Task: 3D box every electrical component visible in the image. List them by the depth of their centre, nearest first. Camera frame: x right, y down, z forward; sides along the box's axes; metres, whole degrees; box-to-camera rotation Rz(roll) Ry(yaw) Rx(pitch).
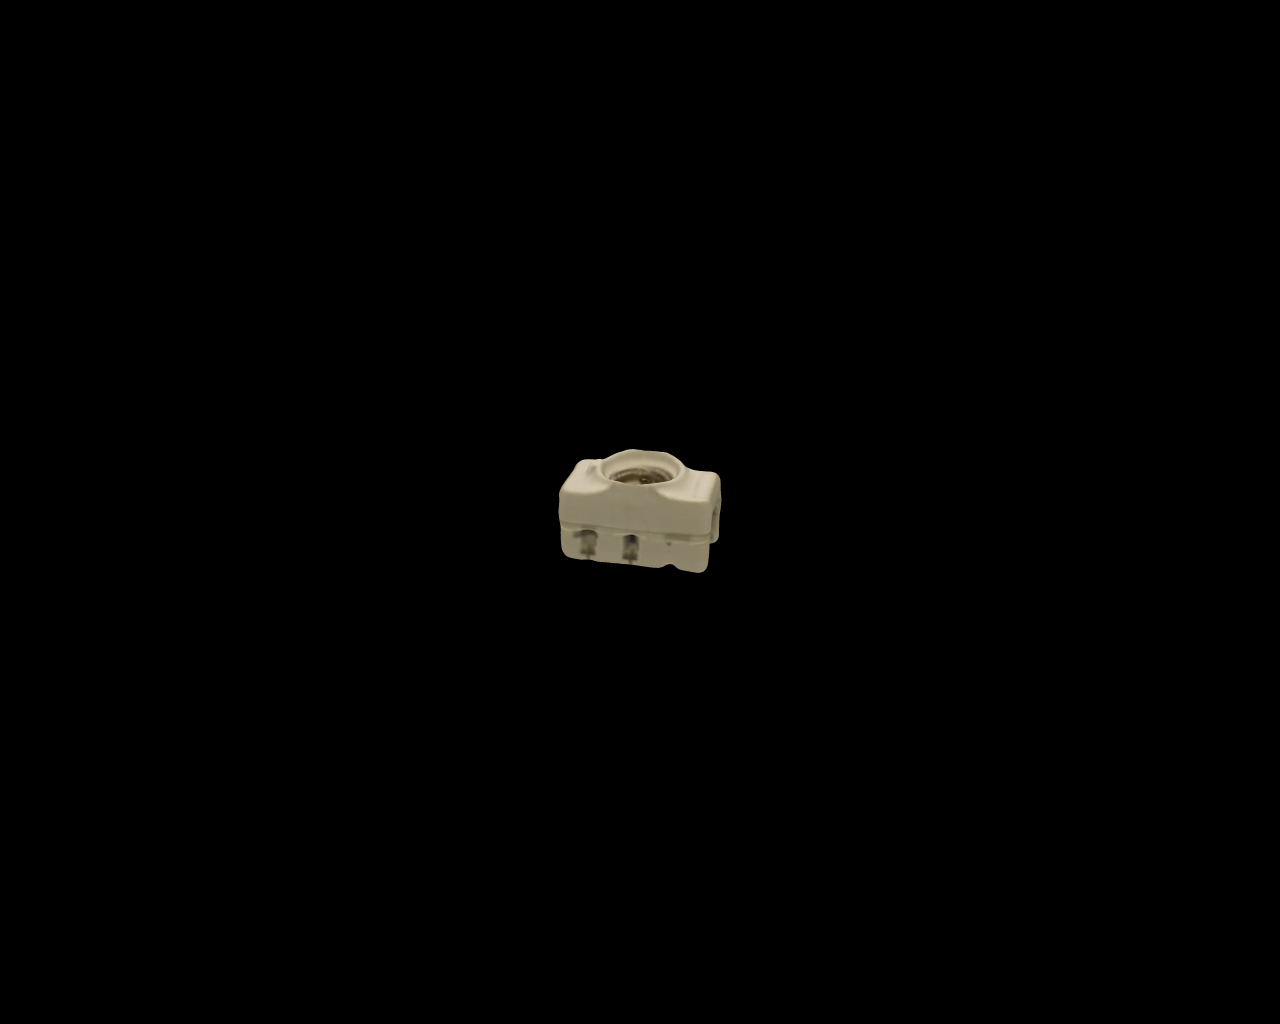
[{"bbox_3d":[0.001,-0.003,0.650,0.089,0.055,0.050,6,28,12],"label":"electrical component"}]
